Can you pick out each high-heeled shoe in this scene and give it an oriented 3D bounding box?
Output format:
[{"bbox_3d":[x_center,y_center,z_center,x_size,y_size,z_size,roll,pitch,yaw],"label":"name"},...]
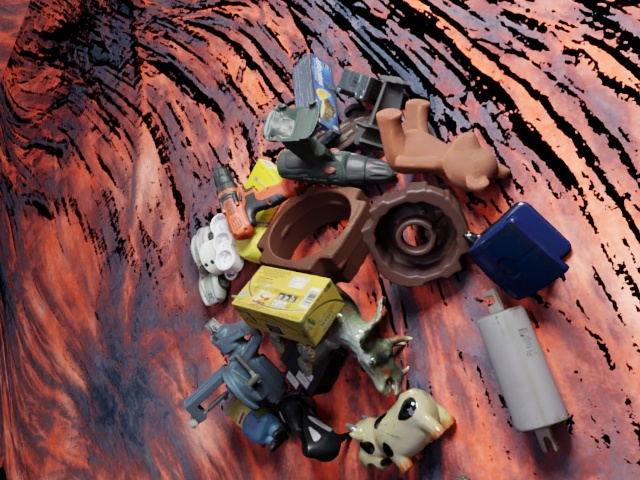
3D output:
[{"bbox_3d":[-0.051,0.362,1.052,0.249,0.145,0.086,8,92,41],"label":"high-heeled shoe"}]

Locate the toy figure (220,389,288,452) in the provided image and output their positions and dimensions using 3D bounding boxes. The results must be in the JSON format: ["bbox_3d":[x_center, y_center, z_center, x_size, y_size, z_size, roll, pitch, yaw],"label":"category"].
[{"bbox_3d":[-0.147,0.387,1.184,0.180,0.089,0.082,29,82,30],"label":"toy figure"}]

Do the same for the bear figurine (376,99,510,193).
[{"bbox_3d":[0.198,-0.148,0.861,0.196,0.120,0.131,18,125,44],"label":"bear figurine"}]

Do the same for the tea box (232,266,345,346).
[{"bbox_3d":[-0.056,0.109,0.917,0.170,0.068,0.098,8,49,43],"label":"tea box"}]

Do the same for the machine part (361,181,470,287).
[{"bbox_3d":[0.159,-0.009,0.884,0.180,0.056,0.179,6,117,12],"label":"machine part"}]

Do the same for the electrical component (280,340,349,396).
[{"bbox_3d":[-0.017,0.245,1.087,0.115,0.058,0.134,45,116,37],"label":"electrical component"}]

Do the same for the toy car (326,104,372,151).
[{"bbox_3d":[0.029,-0.194,1.077,0.202,0.053,0.089,-31,65,38],"label":"toy car"}]

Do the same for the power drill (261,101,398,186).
[{"bbox_3d":[0.007,-0.164,0.968,0.232,0.207,0.086,4,76,27],"label":"power drill"}]

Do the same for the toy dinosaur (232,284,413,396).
[{"bbox_3d":[-0.005,0.136,1.017,0.405,0.192,0.131,34,147,43],"label":"toy dinosaur"}]

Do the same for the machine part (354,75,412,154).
[{"bbox_3d":[0.115,-0.231,0.984,0.039,0.084,0.138,46,117,58],"label":"machine part"}]

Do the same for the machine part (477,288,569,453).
[{"bbox_3d":[0.296,0.187,0.791,0.079,0.079,0.243,-29,68,38],"label":"machine part"}]

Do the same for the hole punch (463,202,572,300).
[{"bbox_3d":[0.287,0.022,0.779,0.142,0.092,0.115,42,119,3],"label":"hole punch"}]

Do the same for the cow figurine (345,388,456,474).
[{"bbox_3d":[0.128,0.331,0.933,0.127,0.085,0.194,49,121,26],"label":"cow figurine"}]

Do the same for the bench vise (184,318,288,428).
[{"bbox_3d":[-0.194,0.283,1.103,0.240,0.223,0.129,-43,19,-1],"label":"bench vise"}]

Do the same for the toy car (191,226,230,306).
[{"bbox_3d":[-0.276,0.063,1.336,0.073,0.056,0.202,-31,68,37],"label":"toy car"}]

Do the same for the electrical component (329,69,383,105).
[{"bbox_3d":[0.069,-0.286,0.999,0.075,0.119,0.047,33,109,41],"label":"electrical component"}]

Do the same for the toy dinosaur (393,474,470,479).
[{"bbox_3d":[0.092,0.466,0.881,0.471,0.198,0.105,-32,64,35],"label":"toy dinosaur"}]

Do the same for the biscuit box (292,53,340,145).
[{"bbox_3d":[-0.010,-0.280,1.074,0.063,0.059,0.203,-33,49,37],"label":"biscuit box"}]

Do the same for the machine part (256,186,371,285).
[{"bbox_3d":[-0.002,-0.003,1.008,0.201,0.087,0.201,7,52,41],"label":"machine part"}]
